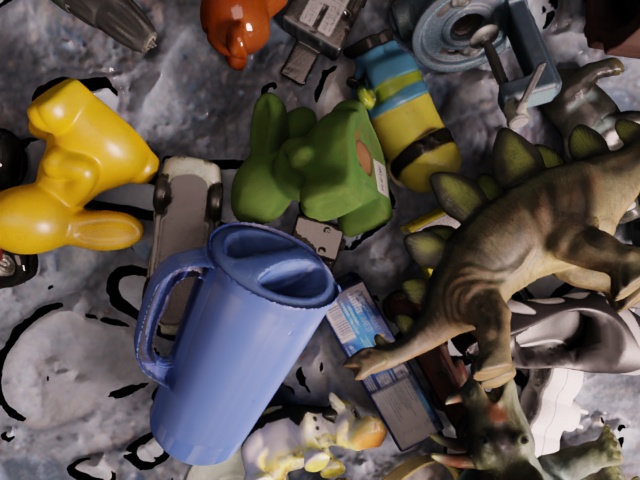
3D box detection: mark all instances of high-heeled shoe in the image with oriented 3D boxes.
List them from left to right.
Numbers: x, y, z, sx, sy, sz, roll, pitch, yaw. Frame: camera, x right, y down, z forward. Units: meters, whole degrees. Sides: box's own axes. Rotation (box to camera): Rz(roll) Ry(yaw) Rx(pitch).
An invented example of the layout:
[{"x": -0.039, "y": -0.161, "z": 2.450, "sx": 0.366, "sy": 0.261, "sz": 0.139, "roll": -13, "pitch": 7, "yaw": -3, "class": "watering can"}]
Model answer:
[{"x": 0.263, "y": 0.113, "z": 0.564, "sx": 0.249, "sy": 0.145, "sz": 0.086, "roll": 14, "pitch": 111, "yaw": 17, "class": "high-heeled shoe"}]

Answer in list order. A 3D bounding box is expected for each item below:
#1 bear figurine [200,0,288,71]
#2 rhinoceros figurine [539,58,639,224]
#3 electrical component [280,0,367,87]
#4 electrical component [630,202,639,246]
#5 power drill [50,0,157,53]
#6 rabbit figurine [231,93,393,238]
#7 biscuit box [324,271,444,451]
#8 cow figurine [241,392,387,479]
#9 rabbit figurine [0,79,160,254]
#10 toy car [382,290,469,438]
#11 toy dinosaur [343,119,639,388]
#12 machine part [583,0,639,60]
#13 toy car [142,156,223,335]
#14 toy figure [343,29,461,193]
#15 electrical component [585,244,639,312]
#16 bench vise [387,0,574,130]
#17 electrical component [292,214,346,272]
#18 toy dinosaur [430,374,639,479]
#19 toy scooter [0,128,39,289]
[{"x": -0.076, "y": -0.285, "z": 0.545, "sx": 0.132, "sy": 0.120, "sz": 0.195, "roll": -22, "pitch": 98, "yaw": -5, "class": "bear figurine"}, {"x": 0.314, "y": -0.109, "z": 0.605, "sx": 0.112, "sy": 0.073, "sz": 0.190, "roll": -31, "pitch": 96, "yaw": -1, "class": "rhinoceros figurine"}, {"x": -0.005, "y": -0.232, "z": 0.589, "sx": 0.075, "sy": 0.048, "sz": 0.119, "roll": 32, "pitch": 92, "yaw": -5, "class": "electrical component"}, {"x": 0.436, "y": -0.024, "z": 0.628, "sx": 0.134, "sy": 0.058, "sz": 0.114, "roll": -8, "pitch": 94, "yaw": -2, "class": "electrical component"}, {"x": -0.229, "y": -0.334, "z": 0.541, "sx": 0.232, "sy": 0.086, "sz": 0.207, "roll": 32, "pitch": 115, "yaw": -1, "class": "power drill"}, {"x": -0.029, "y": -0.075, "z": 0.564, "sx": 0.170, "sy": 0.121, "sz": 0.159, "roll": -14, "pitch": 80, "yaw": 27, "class": "rabbit figurine"}, {"x": 0.066, "y": 0.136, "z": 0.620, "sx": 0.059, "sy": 0.063, "sz": 0.202, "roll": -29, "pitch": 96, "yaw": 0, "class": "biscuit box"}, {"x": -0.011, "y": 0.222, "z": 0.616, "sx": 0.167, "sy": 0.098, "sz": 0.068, "roll": -23, "pitch": 136, "yaw": 1, "class": "cow figurine"}, {"x": -0.262, "y": -0.053, "z": 0.555, "sx": 0.162, "sy": 0.122, "sz": 0.173, "roll": 49, "pitch": 65, "yaw": -32, "class": "rabbit figurine"}, {"x": 0.133, "y": 0.142, "z": 0.600, "sx": 0.053, "sy": 0.089, "sz": 0.202, "roll": -32, "pitch": 106, "yaw": -4, "class": "toy car"}, {"x": 0.217, "y": -0.015, "z": 0.512, "sx": 0.471, "sy": 0.105, "sz": 0.199, "roll": -31, "pitch": 62, "yaw": -4, "class": "toy dinosaur"}, {"x": 0.337, "y": -0.273, "z": 0.539, "sx": 0.056, "sy": 0.179, "sz": 0.179, "roll": 9, "pitch": 95, "yaw": -6, "class": "machine part"}, {"x": -0.152, "y": 0.008, "z": 0.601, "sx": 0.073, "sy": 0.056, "sz": 0.201, "roll": 7, "pitch": 96, "yaw": -10, "class": "toy car"}, {"x": 0.088, "y": -0.135, "z": 0.582, "sx": 0.082, "sy": 0.089, "sz": 0.180, "roll": -23, "pitch": 99, "yaw": 7, "class": "toy figure"}, {"x": 0.352, "y": 0.054, "z": 0.637, "sx": 0.078, "sy": 0.045, "sz": 0.102, "roll": 17, "pitch": 95, "yaw": -3, "class": "electrical component"}, {"x": 0.190, "y": -0.220, "z": 0.544, "sx": 0.224, "sy": 0.128, "sz": 0.240, "roll": -12, "pitch": 64, "yaw": 5, "class": "bench vise"}, {"x": -0.001, "y": -0.002, "z": 0.624, "sx": 0.063, "sy": 0.021, "sz": 0.094, "roll": 14, "pitch": 94, "yaw": -5, "class": "electrical component"}, {"x": 0.249, "y": 0.302, "z": 0.579, "sx": 0.192, "sy": 0.131, "sz": 0.404, "roll": -21, "pitch": 125, "yaw": 14, "class": "toy dinosaur"}, {"x": -0.386, "y": -0.034, "z": 0.576, "sx": 0.135, "sy": 0.075, "sz": 0.183, "roll": -3, "pitch": 100, "yaw": -2, "class": "toy scooter"}]
